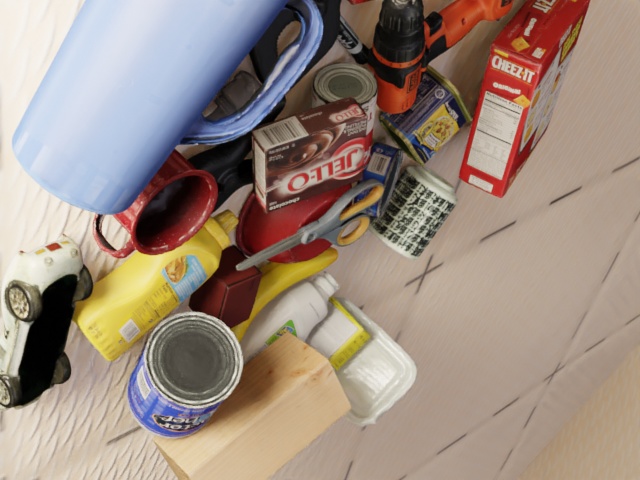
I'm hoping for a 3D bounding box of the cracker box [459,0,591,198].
[{"bbox_3d":[0.245,-0.183,1.303,0.164,0.072,0.214,-51,159,-38],"label":"cracker box"}]

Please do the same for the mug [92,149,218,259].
[{"bbox_3d":[-0.159,-0.037,0.952,0.117,0.082,0.093,-51,152,8],"label":"mug"}]

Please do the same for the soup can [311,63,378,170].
[{"bbox_3d":[0.024,-0.125,1.110,0.068,0.069,0.102,-32,148,-26],"label":"soup can"}]

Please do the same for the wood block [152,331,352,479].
[{"bbox_3d":[-0.078,0.214,1.245,0.206,0.090,0.091,-38,127,-18],"label":"wood block"}]

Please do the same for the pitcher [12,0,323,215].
[{"bbox_3d":[-0.123,-0.136,0.817,0.243,0.149,0.144,-53,158,18],"label":"pitcher"}]

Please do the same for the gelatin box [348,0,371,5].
[{"bbox_3d":[0.060,-0.271,1.010,0.073,0.030,0.089,-22,143,-39],"label":"gelatin box"}]

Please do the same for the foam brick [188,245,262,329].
[{"bbox_3d":[-0.105,0.056,1.184,0.052,0.051,0.078,-23,145,-39],"label":"foam brick"}]

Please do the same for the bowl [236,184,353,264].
[{"bbox_3d":[-0.016,-0.028,1.197,0.162,0.055,0.162,-34,150,-23],"label":"bowl"}]

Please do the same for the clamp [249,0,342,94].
[{"bbox_3d":[-0.004,-0.220,0.960,0.164,0.036,0.210,-10,139,-28],"label":"clamp"}]

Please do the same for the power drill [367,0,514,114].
[{"bbox_3d":[0.125,-0.233,1.093,0.187,0.057,0.184,-41,163,-17],"label":"power drill"}]

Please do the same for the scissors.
[{"bbox_3d":[-0.008,0.001,1.166,0.201,0.016,0.096,-35,150,-20],"label":"scissors"}]

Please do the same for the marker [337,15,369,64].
[{"bbox_3d":[0.024,-0.205,1.059,0.020,0.020,0.121,-49,153,4],"label":"marker"}]

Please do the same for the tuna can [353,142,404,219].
[{"bbox_3d":[0.068,-0.070,1.244,0.086,0.034,0.086,19,89,-80],"label":"tuna can"}]

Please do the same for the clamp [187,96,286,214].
[{"bbox_3d":[-0.091,-0.065,1.061,0.171,0.039,0.120,-39,147,-10],"label":"clamp"}]

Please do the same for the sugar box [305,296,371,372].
[{"bbox_3d":[-0.029,0.152,1.373,0.176,0.093,0.048,-45,153,-2],"label":"sugar box"}]

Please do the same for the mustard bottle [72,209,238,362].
[{"bbox_3d":[-0.159,0.036,1.074,0.191,0.058,0.096,-40,153,-12],"label":"mustard bottle"}]

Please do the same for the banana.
[{"bbox_3d":[-0.061,0.063,1.263,0.197,0.037,0.069,-45,137,-12],"label":"banana"}]

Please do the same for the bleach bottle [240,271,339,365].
[{"bbox_3d":[-0.073,0.137,1.321,0.250,0.068,0.102,-43,142,-12],"label":"bleach bottle"}]

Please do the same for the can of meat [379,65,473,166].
[{"bbox_3d":[0.122,-0.142,1.239,0.084,0.057,0.102,-46,153,1],"label":"can of meat"}]

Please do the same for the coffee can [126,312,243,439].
[{"bbox_3d":[-0.147,0.147,1.143,0.102,0.103,0.140,-32,170,-27],"label":"coffee can"}]

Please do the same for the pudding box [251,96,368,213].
[{"bbox_3d":[-0.010,-0.083,1.045,0.113,0.039,0.090,-19,142,-17],"label":"pudding box"}]
